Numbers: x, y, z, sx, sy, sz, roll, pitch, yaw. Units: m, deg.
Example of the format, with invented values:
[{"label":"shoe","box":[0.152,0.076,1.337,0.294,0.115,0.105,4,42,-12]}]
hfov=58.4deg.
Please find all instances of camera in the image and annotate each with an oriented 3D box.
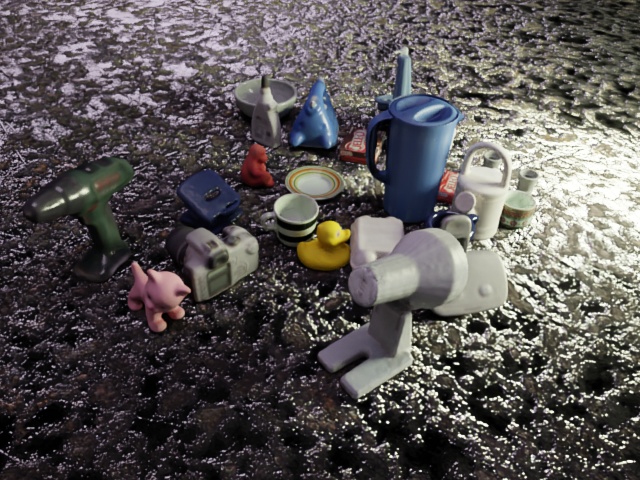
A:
[{"label":"camera","box":[-0.202,0.016,1.022,0.143,0.101,0.136,-31,50,-34]}]

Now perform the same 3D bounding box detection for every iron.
[{"label":"iron","box":[-0.008,-0.330,1.421,0.118,0.141,0.258,5,40,3]}]

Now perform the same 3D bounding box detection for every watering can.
[{"label":"watering can","box":[0.315,-0.098,1.118,0.100,0.194,0.173,10,40,9]}]

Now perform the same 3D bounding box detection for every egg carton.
[{"label":"egg carton","box":[0.109,0.015,1.066,0.107,0.069,0.150,3,39,0]}]

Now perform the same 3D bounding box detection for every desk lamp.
[{"label":"desk lamp","box":[0.108,0.099,0.850,0.204,0.214,0.117,-26,47,-30]}]

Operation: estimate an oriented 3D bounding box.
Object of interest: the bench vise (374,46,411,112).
[{"label":"bench vise","box":[0.207,-0.336,1.379,0.122,0.220,0.207,-10,41,-15]}]

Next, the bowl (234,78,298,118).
[{"label":"bowl","box":[-0.141,-0.357,1.498,0.167,0.075,0.167,2,39,-1]}]

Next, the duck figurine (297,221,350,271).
[{"label":"duck figurine","box":[0.010,0.004,1.061,0.104,0.086,0.077,-3,40,-7]}]

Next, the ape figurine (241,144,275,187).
[{"label":"ape figurine","box":[-0.137,-0.166,1.253,0.076,0.092,0.078,3,39,1]}]

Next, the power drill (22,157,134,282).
[{"label":"power drill","box":[-0.397,-0.034,0.986,0.075,0.208,0.230,13,41,13]}]

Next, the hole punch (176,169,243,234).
[{"label":"hole punch","box":[-0.217,-0.078,1.142,0.100,0.091,0.109,24,44,24]}]

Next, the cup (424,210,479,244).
[{"label":"cup","box":[0.245,0.001,1.071,0.118,0.095,0.091,-23,46,-27]}]

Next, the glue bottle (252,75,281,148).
[{"label":"glue bottle","box":[-0.128,-0.308,1.362,0.078,0.173,0.037,26,45,26]}]

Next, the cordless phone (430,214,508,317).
[{"label":"cordless phone","box":[0.250,0.036,0.958,0.148,0.185,0.094,-8,41,-13]}]

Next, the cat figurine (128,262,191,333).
[{"label":"cat figurine","box":[-0.264,0.081,0.926,0.127,0.118,0.067,32,48,30]}]
